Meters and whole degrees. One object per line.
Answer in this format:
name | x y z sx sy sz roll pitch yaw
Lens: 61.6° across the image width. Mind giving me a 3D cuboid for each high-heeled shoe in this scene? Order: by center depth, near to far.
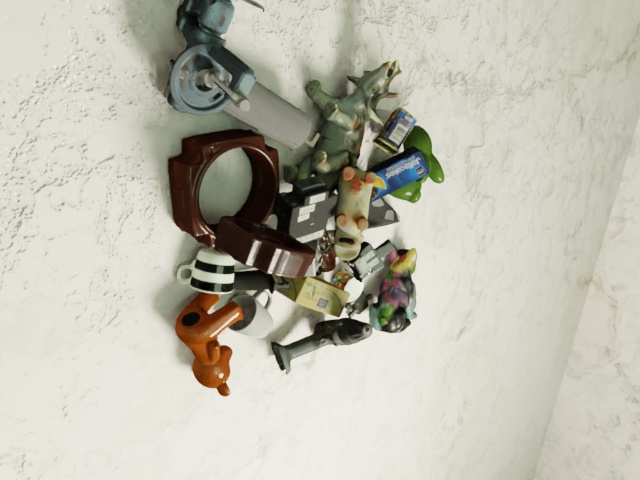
high-heeled shoe | 0.127 -0.106 1.333 0.248 0.086 0.145 0 79 -61

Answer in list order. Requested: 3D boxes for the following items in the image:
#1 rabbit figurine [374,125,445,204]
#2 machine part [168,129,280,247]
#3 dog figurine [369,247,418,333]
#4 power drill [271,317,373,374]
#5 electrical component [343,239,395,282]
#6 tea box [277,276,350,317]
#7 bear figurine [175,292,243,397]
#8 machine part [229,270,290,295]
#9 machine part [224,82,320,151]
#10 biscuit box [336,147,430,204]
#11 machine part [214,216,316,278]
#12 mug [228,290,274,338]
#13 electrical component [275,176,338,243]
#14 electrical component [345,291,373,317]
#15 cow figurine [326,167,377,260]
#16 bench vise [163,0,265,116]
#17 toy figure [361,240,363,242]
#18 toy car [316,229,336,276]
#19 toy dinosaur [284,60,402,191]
rabbit figurine | 0.214 -0.182 1.280 0.121 0.159 0.170 -9 133 -34
machine part | -0.174 -0.099 1.013 0.201 0.087 0.200 -20 121 -39
dog figurine | 0.206 0.122 1.460 0.191 0.109 0.219 -27 122 -54
power drill | -0.004 0.237 1.258 0.207 0.232 0.086 -26 92 -18
electrical component | 0.121 0.040 1.312 0.119 0.048 0.074 -39 105 -7
tea box | -0.020 0.118 1.251 0.169 0.098 0.068 25 89 -45
bear figurine | -0.213 0.213 1.094 0.132 0.120 0.195 -41 134 -28
machine part | -0.138 0.080 1.145 0.139 0.084 0.039 -4 140 -34
machine part | -0.101 -0.237 1.001 0.243 0.079 0.079 27 89 -34
biscuit box | 0.138 -0.133 1.187 0.203 0.063 0.059 -27 107 6
machine part | -0.099 0.013 0.955 0.179 0.180 0.056 12 102 -46
mug | -0.143 0.162 1.173 0.109 0.081 0.107 -59 148 -13
electrical component | -0.029 -0.058 1.066 0.115 0.058 0.134 -19 136 -36
electrical component | 0.105 0.165 1.448 0.094 0.021 0.063 -39 130 -25
cow figurine | 0.062 -0.053 1.126 0.085 0.127 0.194 7 97 -3
bench vise | -0.160 -0.281 0.845 0.128 0.241 0.223 22 109 -47
toy figure | 0.072 -0.010 1.275 0.064 0.058 0.154 -39 165 5
toy car | -0.003 -0.004 1.247 0.089 0.053 0.201 -37 131 -23
toy dinosaur | 0.040 -0.202 1.158 0.192 0.131 0.404 8 109 -45
